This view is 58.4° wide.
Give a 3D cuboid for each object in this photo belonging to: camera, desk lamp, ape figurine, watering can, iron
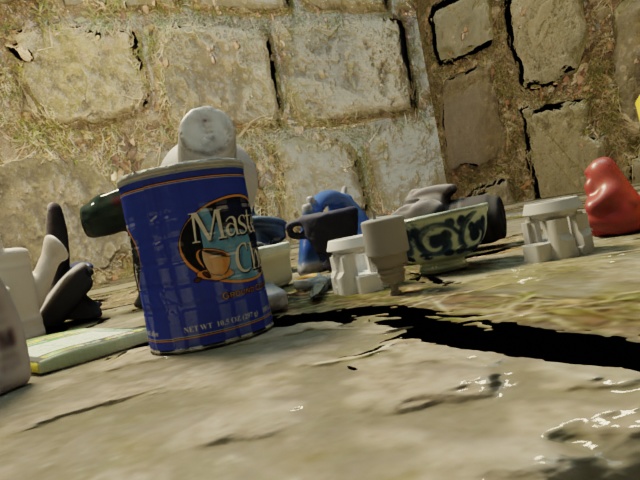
[{"bbox_3d":[0.182,-0.030,0.799,0.136,0.101,0.143,-10,2,26],"label":"camera"},{"bbox_3d":[-0.111,-0.027,0.630,0.118,0.213,0.203,-11,2,-14],"label":"desk lamp"},{"bbox_3d":[0.336,-0.051,0.671,0.078,0.092,0.076,-12,2,-29],"label":"ape figurine"},{"bbox_3d":[-0.411,0.037,0.721,0.100,0.194,0.173,-10,2,23],"label":"watering can"},{"bbox_3d":[0.016,-0.025,1.022,0.118,0.141,0.259,-10,2,24],"label":"iron"}]

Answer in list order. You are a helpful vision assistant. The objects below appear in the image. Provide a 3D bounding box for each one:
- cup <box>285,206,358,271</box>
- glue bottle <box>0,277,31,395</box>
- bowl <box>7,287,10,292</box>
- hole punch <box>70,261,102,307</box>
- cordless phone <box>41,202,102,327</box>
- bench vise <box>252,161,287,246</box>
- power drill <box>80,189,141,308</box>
[{"bbox_3d":[0.008,0.003,0.893,0.117,0.095,0.092,-10,2,10],"label":"cup"},{"bbox_3d":[-0.254,0.027,0.395,0.037,0.173,0.078,-10,2,21],"label":"glue bottle"},{"bbox_3d":[-0.394,0.098,0.570,0.167,0.075,0.167,-11,2,1],"label":"bowl"},{"bbox_3d":[-0.451,0.089,1.003,0.108,0.091,0.101,-9,2,42],"label":"hole punch"},{"bbox_3d":[-0.385,0.033,0.841,0.094,0.185,0.147,-12,2,-29],"label":"cordless phone"},{"bbox_3d":[-0.126,-0.039,1.023,0.121,0.220,0.207,-11,2,5],"label":"bench vise"},{"bbox_3d":[-0.242,-0.007,0.892,0.230,0.208,0.075,-11,2,-18],"label":"power drill"}]
